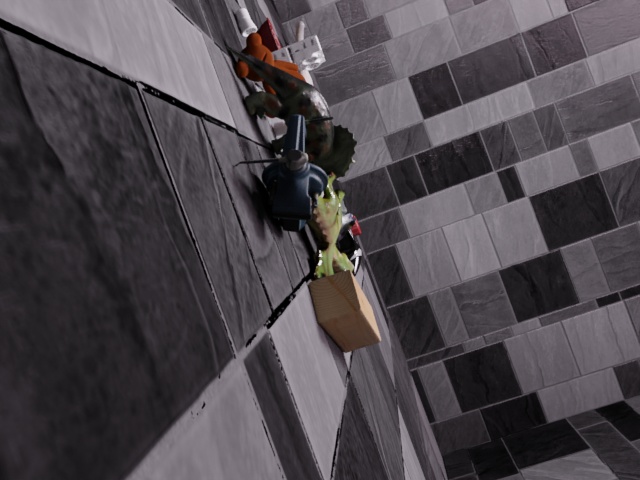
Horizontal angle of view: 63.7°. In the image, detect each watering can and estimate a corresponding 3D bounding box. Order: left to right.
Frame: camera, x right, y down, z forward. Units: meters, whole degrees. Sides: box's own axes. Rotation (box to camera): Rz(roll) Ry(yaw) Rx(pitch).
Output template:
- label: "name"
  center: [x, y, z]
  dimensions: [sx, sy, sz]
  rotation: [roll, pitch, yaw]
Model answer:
- label: "watering can"
  center: [-0.073, -0.559, 1.797]
  dimensions: [0.340, 0.104, 0.229]
  rotation: [105, -26, -58]

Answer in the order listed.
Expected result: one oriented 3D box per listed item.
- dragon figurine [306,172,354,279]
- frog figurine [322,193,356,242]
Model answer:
- label: "dragon figurine"
  center: [0.005, -0.012, 1.149]
  dimensions: [0.404, 0.122, 0.247]
  rotation: [46, 33, -64]
- label: "frog figurine"
  center: [0.004, -0.069, 1.372]
  dimensions: [0.159, 0.121, 0.140]
  rotation: [32, 24, -8]
